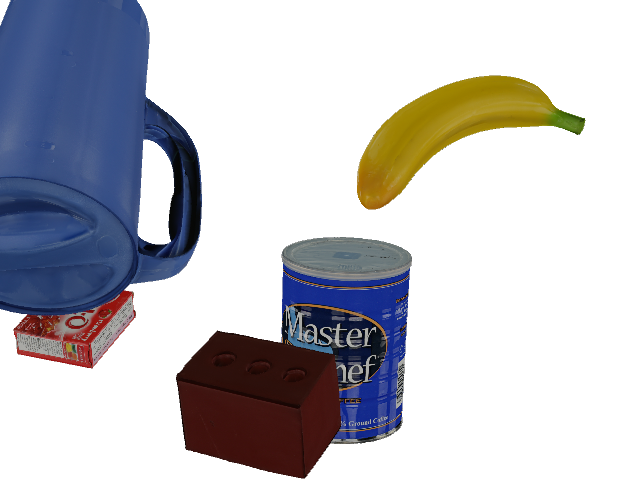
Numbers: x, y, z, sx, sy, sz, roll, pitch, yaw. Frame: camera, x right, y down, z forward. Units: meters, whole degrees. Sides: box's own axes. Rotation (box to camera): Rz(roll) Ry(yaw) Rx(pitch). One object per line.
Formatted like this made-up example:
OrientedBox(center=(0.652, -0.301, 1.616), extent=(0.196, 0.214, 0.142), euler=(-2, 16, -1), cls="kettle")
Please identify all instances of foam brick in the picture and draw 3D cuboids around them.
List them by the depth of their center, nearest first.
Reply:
OrientedBox(center=(-0.034, 0.092, 0.602), extent=(0.078, 0.051, 0.052), euler=(9, 29, 21), cls="foam brick")

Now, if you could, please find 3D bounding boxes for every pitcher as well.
OrientedBox(center=(-0.172, -0.075, 0.744), extent=(0.145, 0.243, 0.149), euler=(-17, -44, 18), cls="pitcher")

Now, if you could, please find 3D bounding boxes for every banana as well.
OrientedBox(center=(0.088, -0.074, 0.705), extent=(0.197, 0.037, 0.070), euler=(-22, 44, -30), cls="banana")

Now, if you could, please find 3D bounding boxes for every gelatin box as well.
OrientedBox(center=(-0.214, 0.071, 0.939), extent=(0.073, 0.030, 0.089), euler=(9, 31, 15), cls="gelatin box")

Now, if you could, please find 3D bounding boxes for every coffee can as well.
OrientedBox(center=(0.019, 0.077, 0.857), extent=(0.103, 0.140, 0.103), euler=(2, 15, -1), cls="coffee can")
